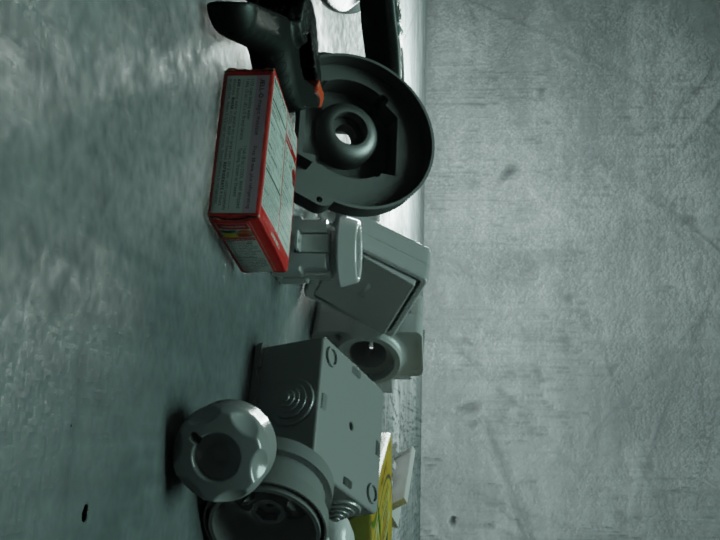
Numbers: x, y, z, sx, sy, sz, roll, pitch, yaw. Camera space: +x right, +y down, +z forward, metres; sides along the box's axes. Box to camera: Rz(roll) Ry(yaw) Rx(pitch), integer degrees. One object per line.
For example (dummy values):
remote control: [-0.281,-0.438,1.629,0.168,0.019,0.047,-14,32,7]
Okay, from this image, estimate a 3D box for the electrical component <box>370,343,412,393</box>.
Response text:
electrical component: [0.014,0.099,1.027,0.138,0.074,0.052,-63,153,-76]

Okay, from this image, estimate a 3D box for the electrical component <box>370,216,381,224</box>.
electrical component: [-0.006,-0.038,0.966,0.040,0.046,0.040,0,90,-84]

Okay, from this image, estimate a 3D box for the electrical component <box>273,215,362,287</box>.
electrical component: [-0.028,-0.013,0.717,0.066,0.055,0.048,66,25,-75]

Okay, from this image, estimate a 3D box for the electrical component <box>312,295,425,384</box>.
electrical component: [0.008,0.057,0.895,0.055,0.089,0.050,-82,171,-51]

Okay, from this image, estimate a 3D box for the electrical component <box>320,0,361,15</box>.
electrical component: [-0.010,-0.244,0.885,0.047,0.055,0.055,88,6,-54]

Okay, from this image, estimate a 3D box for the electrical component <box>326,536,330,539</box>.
electrical component: [-0.031,0.186,0.597,0.043,0.077,0.079,79,12,-58]

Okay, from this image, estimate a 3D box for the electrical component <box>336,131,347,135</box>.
electrical component: [-0.010,-0.136,0.892,0.055,0.055,0.047,-47,140,-81]

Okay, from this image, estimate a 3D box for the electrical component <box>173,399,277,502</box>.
electrical component: [-0.059,0.080,0.492,0.062,0.043,0.043,-3,94,-85]

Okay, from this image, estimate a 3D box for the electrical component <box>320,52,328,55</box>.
electrical component: [-0.026,-0.141,0.796,0.078,0.040,0.040,-74,164,-67]

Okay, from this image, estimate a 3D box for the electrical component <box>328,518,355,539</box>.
electrical component: [-0.031,0.203,0.680,0.053,0.059,0.095,79,13,-62]

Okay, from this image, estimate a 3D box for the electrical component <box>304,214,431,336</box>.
electrical component: [0.000,0.000,0.838,0.061,0.096,0.061,-60,-171,28]

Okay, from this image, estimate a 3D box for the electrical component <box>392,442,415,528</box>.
electrical component: [0.004,0.186,0.956,0.063,0.079,0.121,60,11,-7]

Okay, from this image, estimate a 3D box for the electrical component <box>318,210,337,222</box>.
electrical component: [-0.014,-0.075,0.915,0.044,0.044,0.065,80,7,-58]

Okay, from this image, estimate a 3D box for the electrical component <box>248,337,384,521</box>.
electrical component: [-0.025,0.097,0.651,0.099,0.048,0.099,48,38,-48]
